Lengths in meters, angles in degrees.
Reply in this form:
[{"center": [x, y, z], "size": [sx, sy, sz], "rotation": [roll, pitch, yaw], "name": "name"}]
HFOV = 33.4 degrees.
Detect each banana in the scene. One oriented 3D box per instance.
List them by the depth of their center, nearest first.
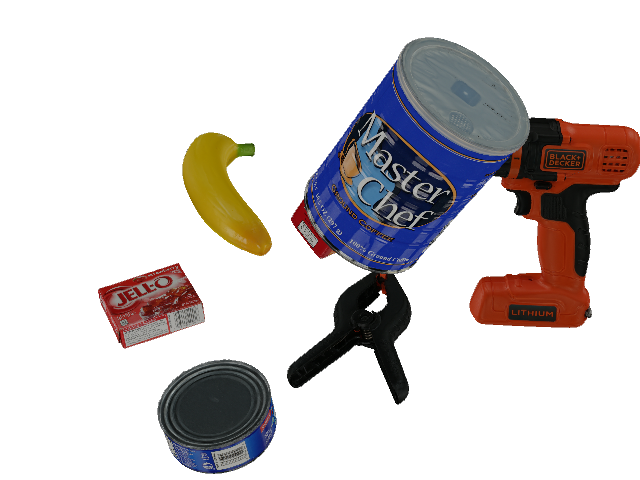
[{"center": [-0.082, -0.049, 0.902], "size": [0.069, 0.037, 0.198], "rotation": [4, 30, -10], "name": "banana"}]

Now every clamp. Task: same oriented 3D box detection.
[{"center": [0.054, 0.095, 1.069], "size": [0.120, 0.039, 0.171], "rotation": [17, 50, 20], "name": "clamp"}]

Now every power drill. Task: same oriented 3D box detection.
[{"center": [0.175, -0.017, 0.931], "size": [0.184, 0.188, 0.057], "rotation": [3, 27, 4], "name": "power drill"}]

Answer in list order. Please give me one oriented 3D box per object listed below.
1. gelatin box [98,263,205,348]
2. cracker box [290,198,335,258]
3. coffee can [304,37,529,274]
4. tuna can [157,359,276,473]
[{"center": [-0.170, 0.064, 1.071], "size": [0.089, 0.030, 0.073], "rotation": [-18, 38, -18], "name": "gelatin box"}, {"center": [0.080, -0.087, 1.210], "size": [0.163, 0.072, 0.214], "rotation": [-21, -25, -45], "name": "cracker box"}, {"center": [0.065, -0.058, 0.756], "size": [0.102, 0.103, 0.140], "rotation": [0, -37, -35], "name": "coffee can"}, {"center": [-0.076, 0.132, 0.800], "size": [0.086, 0.034, 0.086], "rotation": [-6, 40, 5], "name": "tuna can"}]
